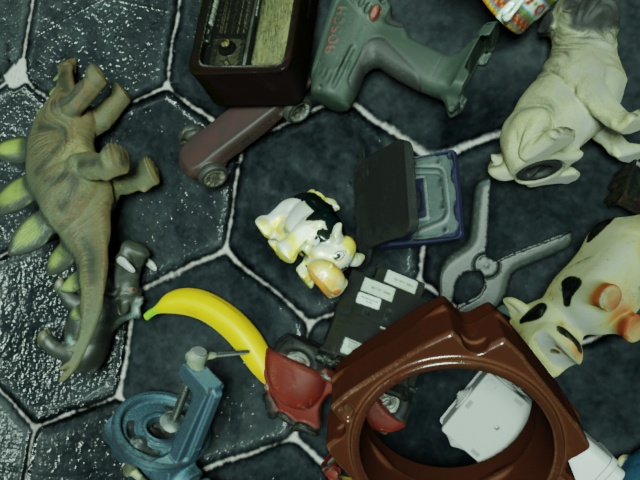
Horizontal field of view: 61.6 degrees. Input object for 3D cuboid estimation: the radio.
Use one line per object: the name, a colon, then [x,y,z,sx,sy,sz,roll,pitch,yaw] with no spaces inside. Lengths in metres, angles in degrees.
radio: [-0.076,-0.279,0.665,0.131,0.073,0.229,1,68,15]

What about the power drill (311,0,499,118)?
power drill: [0.101,-0.248,0.640,0.207,0.086,0.232,25,86,11]

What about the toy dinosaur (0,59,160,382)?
toy dinosaur: [-0.315,-0.065,0.694,0.199,0.105,0.471,-28,61,11]

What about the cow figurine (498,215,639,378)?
cow figurine: [0.271,0.057,0.555,0.085,0.127,0.195,44,80,-11]

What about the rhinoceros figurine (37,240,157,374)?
rhinoceros figurine: [-0.291,0.085,0.714,0.112,0.073,0.190,27,92,16]

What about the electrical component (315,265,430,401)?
electrical component: [0.070,0.095,0.603,0.115,0.058,0.134,25,60,4]

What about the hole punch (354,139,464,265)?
hole punch: [0.100,-0.047,0.621,0.116,0.092,0.142,-17,75,58]

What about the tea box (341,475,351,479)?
tea box: [0.080,0.318,0.584,0.170,0.098,0.068,6,87,13]

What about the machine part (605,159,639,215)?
machine part: [0.377,-0.030,0.570,0.139,0.039,0.084,32,98,14]

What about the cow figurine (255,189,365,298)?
cow figurine: [0.000,0.000,0.616,0.098,0.068,0.168,-39,38,-9]

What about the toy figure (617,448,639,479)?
toy figure: [0.314,0.273,0.547,0.057,0.064,0.154,34,100,-23]

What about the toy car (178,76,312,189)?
toy car: [-0.096,-0.149,0.695,0.202,0.053,0.089,-37,60,6]

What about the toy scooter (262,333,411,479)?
toy scooter: [0.004,0.199,0.626,0.184,0.075,0.135,23,88,11]

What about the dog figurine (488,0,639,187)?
dog figurine: [0.255,-0.169,0.594,0.172,0.121,0.190,-13,67,10]

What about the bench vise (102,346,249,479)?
bench vise: [-0.161,0.239,0.632,0.224,0.129,0.240,37,114,33]

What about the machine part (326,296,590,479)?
machine part: [0.121,0.172,0.504,0.201,0.087,0.201,-37,100,15]
